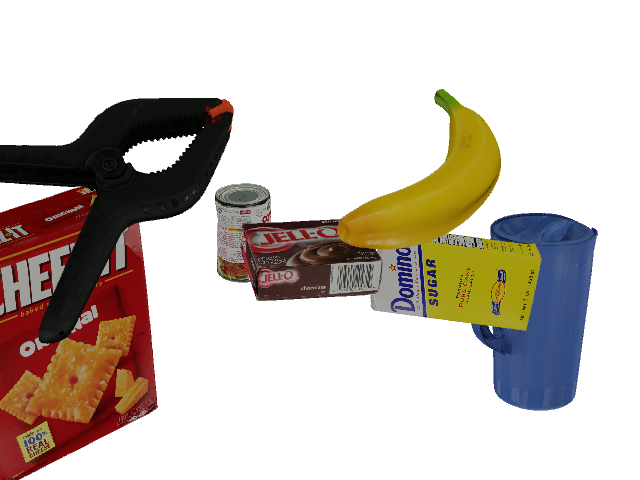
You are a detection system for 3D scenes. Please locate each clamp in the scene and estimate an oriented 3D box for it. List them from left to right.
[{"bbox_3d":[-0.142,-0.032,0.721,0.209,0.165,0.036,-25,-21,-22],"label":"clamp"}]

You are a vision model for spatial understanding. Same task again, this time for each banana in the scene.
[{"bbox_3d":[0.077,-0.039,0.701,0.070,0.037,0.197,19,37,15],"label":"banana"}]

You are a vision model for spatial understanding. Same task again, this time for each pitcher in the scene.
[{"bbox_3d":[0.274,0.094,1.383,0.149,0.243,0.144,5,19,16],"label":"pitcher"}]

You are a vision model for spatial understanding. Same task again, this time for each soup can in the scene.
[{"bbox_3d":[-0.093,-0.010,1.284,0.068,0.102,0.068,0,26,0],"label":"soup can"}]

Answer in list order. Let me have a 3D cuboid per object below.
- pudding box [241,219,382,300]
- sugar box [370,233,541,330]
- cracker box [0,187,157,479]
[{"bbox_3d":[-0.010,0.015,0.952,0.113,0.039,0.090,-1,27,-13],"label":"pudding box"},{"bbox_3d":[0.148,0.041,1.183,0.176,0.093,0.048,6,22,-1],"label":"sugar box"},{"bbox_3d":[-0.226,0.078,0.899,0.163,0.214,0.072,-23,35,-36],"label":"cracker box"}]
